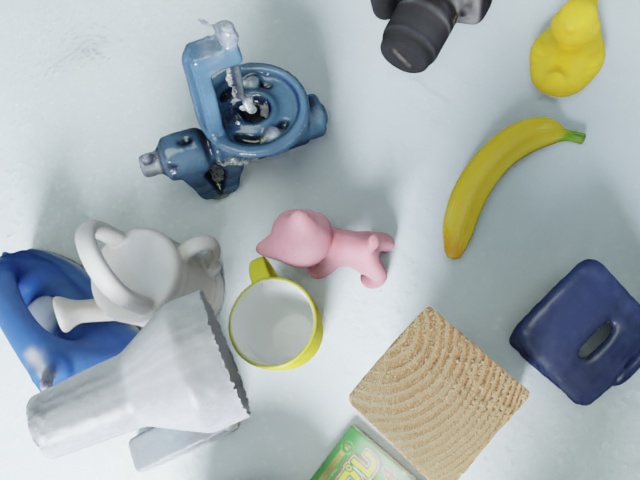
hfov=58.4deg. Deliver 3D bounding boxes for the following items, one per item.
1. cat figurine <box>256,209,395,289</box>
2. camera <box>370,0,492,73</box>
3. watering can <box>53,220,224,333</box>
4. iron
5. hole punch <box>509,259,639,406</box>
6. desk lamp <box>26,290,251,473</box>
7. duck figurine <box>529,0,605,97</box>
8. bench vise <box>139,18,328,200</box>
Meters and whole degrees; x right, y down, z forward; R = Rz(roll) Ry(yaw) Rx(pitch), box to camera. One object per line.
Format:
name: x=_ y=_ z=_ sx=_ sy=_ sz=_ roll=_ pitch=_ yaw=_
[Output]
cat figurine: x=0.005 y=0.002 z=0.591 sx=0.127 sy=0.118 sz=0.067 roll=5 pitch=75 yaw=16
camera: x=0.109 y=-0.274 z=0.656 sx=0.142 sy=0.101 sz=0.137 roll=26 pitch=82 yaw=20
watering can: x=-0.188 y=0.044 z=0.589 sx=0.100 sy=0.194 sz=0.173 roll=40 pitch=87 yaw=22
iron: x=-0.311 y=0.083 z=0.639 sx=0.118 sy=0.142 sz=0.257 roll=-44 pitch=68 yaw=-1
hole punch: x=0.241 y=0.085 z=0.518 sx=0.109 sy=0.091 sz=0.101 roll=-46 pitch=68 yaw=-2
desk lamp: x=-0.146 y=0.146 z=0.537 sx=0.203 sy=0.214 sz=0.118 roll=-28 pitch=69 yaw=6
duck figurine: x=0.264 y=-0.211 z=0.604 sx=0.077 sy=0.086 sz=0.105 roll=22 pitch=80 yaw=20
bench vise: x=-0.103 y=-0.122 z=0.603 sx=0.207 sy=0.220 sz=0.121 roll=-42 pitch=68 yaw=0
